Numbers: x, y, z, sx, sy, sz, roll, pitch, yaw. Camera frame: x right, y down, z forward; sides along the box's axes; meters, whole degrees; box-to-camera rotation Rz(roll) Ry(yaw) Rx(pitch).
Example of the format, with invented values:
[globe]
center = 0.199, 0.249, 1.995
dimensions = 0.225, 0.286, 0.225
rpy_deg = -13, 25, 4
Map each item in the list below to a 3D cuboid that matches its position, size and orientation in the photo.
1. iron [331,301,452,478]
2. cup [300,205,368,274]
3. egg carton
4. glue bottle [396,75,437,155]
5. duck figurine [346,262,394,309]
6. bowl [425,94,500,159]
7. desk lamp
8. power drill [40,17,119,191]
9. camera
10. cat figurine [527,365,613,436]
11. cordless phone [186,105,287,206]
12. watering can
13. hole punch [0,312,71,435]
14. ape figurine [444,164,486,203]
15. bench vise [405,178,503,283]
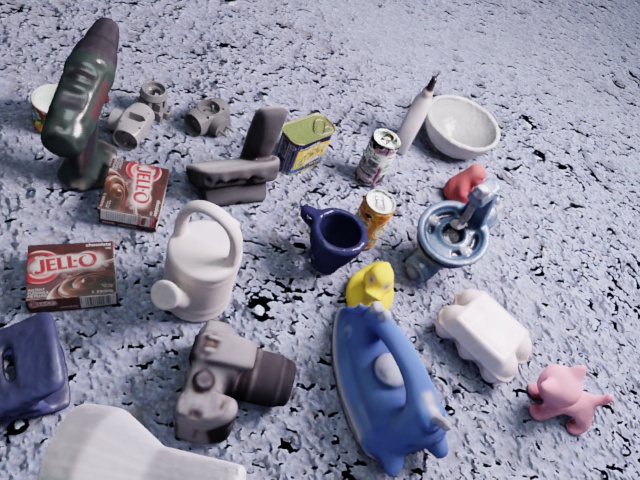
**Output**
[iron]
center = 0.093, 0.172, 0.780
dimensions = 0.119, 0.141, 0.258
rpy_deg = -10, 58, -26
[cup]
center = 0.008, 0.003, 0.910
dimensions = 0.117, 0.095, 0.092
rpy_deg = 35, 50, 8
[egg carton]
center = 0.259, 0.150, 0.906
dimensions = 0.150, 0.069, 0.107
rpy_deg = 43, 52, 15
[glue bottle]
center = 0.191, -0.252, 1.125
dimensions = 0.037, 0.173, 0.078
rpy_deg = 24, 49, -1
[duck figurine]
center = 0.088, 0.067, 0.897
dimensions = 0.077, 0.086, 0.105
rpy_deg = 26, 49, 1
[bowl]
center = 0.288, -0.226, 1.206
dimensions = 0.168, 0.074, 0.167
rpy_deg = 10, 51, -13
[desk lamp]
center = -0.161, 0.259, 0.569
dimensions = 0.203, 0.213, 0.118
rpy_deg = 17, 50, -7
[power drill]
center = -0.345, -0.185, 0.849
dimensions = 0.076, 0.208, 0.229
rpy_deg = 12, 51, -11
[camera]
center = -0.103, 0.180, 0.727
dimensions = 0.137, 0.100, 0.143
rpy_deg = 15, 50, -9
[cat figurine]
center = 0.371, 0.229, 0.856
dimensions = 0.128, 0.117, 0.067
rpy_deg = 19, 49, -6
[cordless phone]
center = -0.130, -0.146, 0.914
dimensions = 0.148, 0.185, 0.094
rpy_deg = -15, 60, -29
[watering can]
center = -0.157, 0.028, 0.764
dimensions = 0.101, 0.194, 0.173
rpy_deg = 14, 50, -9
[hole punch]
center = -0.348, 0.152, 0.663
dimensions = 0.101, 0.091, 0.108
rpy_deg = -10, 58, -27
[ape figurine]
center = 0.287, -0.108, 1.102
dimensions = 0.076, 0.092, 0.078
rpy_deg = 35, 50, 8
[bench vise]
center = 0.242, -0.044, 0.952
dimensions = 0.121, 0.219, 0.208
rpy_deg = 33, 50, 7
